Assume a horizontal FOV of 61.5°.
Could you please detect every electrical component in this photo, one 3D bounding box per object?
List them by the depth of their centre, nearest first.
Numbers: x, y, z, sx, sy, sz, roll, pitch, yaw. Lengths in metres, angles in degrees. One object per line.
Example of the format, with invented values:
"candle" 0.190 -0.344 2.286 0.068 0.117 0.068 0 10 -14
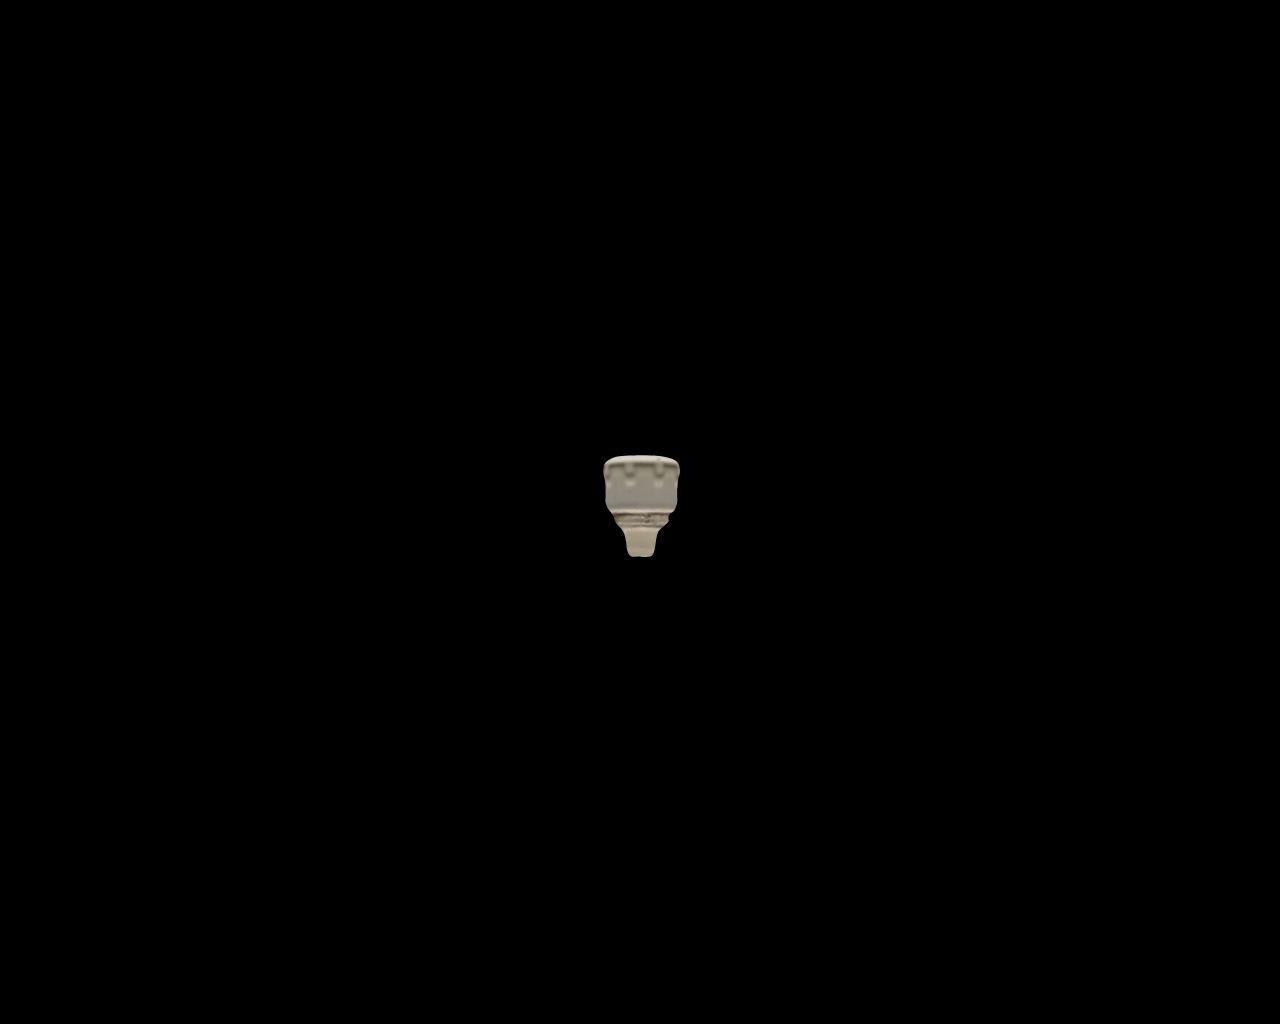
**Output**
"electrical component" 0.001 -0.003 0.650 0.048 0.062 0.048 0 -3 0
